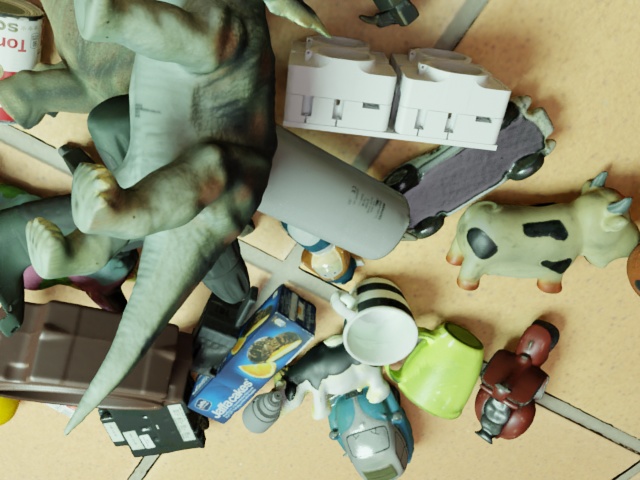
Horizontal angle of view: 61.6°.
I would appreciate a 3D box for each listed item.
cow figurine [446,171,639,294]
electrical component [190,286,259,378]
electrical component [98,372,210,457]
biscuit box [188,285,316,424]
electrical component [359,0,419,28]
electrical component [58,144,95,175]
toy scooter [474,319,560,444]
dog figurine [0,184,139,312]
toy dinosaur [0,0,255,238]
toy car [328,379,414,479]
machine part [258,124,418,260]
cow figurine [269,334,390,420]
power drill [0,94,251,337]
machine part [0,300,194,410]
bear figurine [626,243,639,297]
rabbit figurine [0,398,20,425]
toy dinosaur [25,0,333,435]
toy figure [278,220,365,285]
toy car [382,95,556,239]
[{"bbox_3d":[0.247,-0.008,0.586,0.195,0.085,0.127,2,127,0],"label":"cow figurine"},{"bbox_3d":[-0.120,0.101,0.650,0.048,0.075,0.119,23,122,-14],"label":"electrical component"},{"bbox_3d":[-0.231,0.237,0.740,0.134,0.058,0.114,-8,118,5],"label":"electrical component"},{"bbox_3d":[-0.088,0.150,0.686,0.059,0.063,0.202,34,114,-17],"label":"biscuit box"},{"bbox_3d":[0.056,-0.239,0.472,0.078,0.045,0.102,-49,115,-7],"label":"electrical component"},{"bbox_3d":[-0.240,-0.061,0.564,0.021,0.094,0.063,-40,154,-23],"label":"electrical component"},{"bbox_3d":[0.236,0.192,0.674,0.075,0.135,0.183,28,121,29],"label":"toy scooter"},{"bbox_3d":[-0.309,0.027,0.590,0.219,0.108,0.191,34,114,-21],"label":"dog figurine"},{"bbox_3d":[-0.165,-0.159,0.465,0.198,0.105,0.470,-34,132,1],"label":"toy dinosaur"},{"bbox_3d":[0.074,0.278,0.740,0.109,0.103,0.161,-18,117,11],"label":"toy car"},{"bbox_3d":[-0.002,-0.043,0.498,0.243,0.079,0.079,25,118,-28],"label":"machine part"},{"bbox_3d":[-0.002,0.174,0.697,0.167,0.068,0.098,-18,114,6],"label":"cow figurine"},{"bbox_3d":[-0.177,0.006,0.461,0.207,0.086,0.231,-18,130,-8],"label":"power drill"},{"bbox_3d":[-0.261,0.137,0.597,0.201,0.087,0.201,19,151,-32],"label":"machine part"},{"bbox_3d":[0.409,-0.006,0.533,0.196,0.132,0.120,-42,119,-6],"label":"bear figurine"},{"bbox_3d":[-0.473,0.185,0.694,0.173,0.122,0.162,30,107,-32],"label":"rabbit figurine"},{"bbox_3d":[-0.082,-0.076,0.363,0.192,0.131,0.404,-6,116,-42],"label":"toy dinosaur"},{"bbox_3d":[-0.002,-0.002,0.603,0.064,0.058,0.154,3,132,44],"label":"toy figure"},{"bbox_3d":[0.146,-0.072,0.562,0.202,0.056,0.073,-33,109,16],"label":"toy car"}]
